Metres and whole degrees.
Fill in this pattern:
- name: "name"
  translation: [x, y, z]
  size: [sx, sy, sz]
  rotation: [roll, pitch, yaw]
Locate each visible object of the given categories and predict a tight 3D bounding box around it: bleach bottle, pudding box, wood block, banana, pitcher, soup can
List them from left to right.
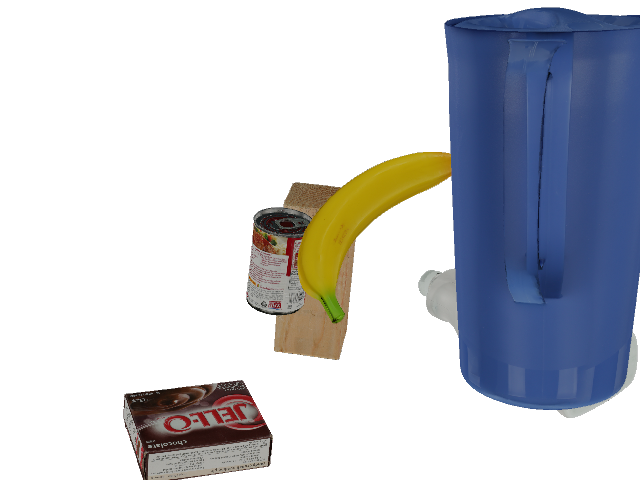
- name: "pudding box"
  translation: [-0.107, 0.164, 0.925]
  size: [0.113, 0.039, 0.090]
  rotation: [-6, 26, -19]
- name: "soup can"
  translation: [-0.045, 0.023, 1.184]
  size: [0.068, 0.102, 0.068]
  rotation: [6, 27, -3]
- name: "wood block"
  translation: [-0.005, 0.039, 1.390]
  size: [0.090, 0.206, 0.090]
  rotation: [7, 23, 5]
- name: "banana"
  translation: [0.037, -0.017, 0.859]
  size: [0.069, 0.197, 0.037]
  rotation: [35, -30, 6]
- name: "bleach bottle"
  translation: [0.180, 0.083, 1.042]
  size: [0.102, 0.068, 0.251]
  rotation: [-20, 28, -29]
- name: "pitcher"
  translation: [0.140, -0.020, 0.663]
  size: [0.149, 0.243, 0.145]
  rotation: [-9, 17, -25]
